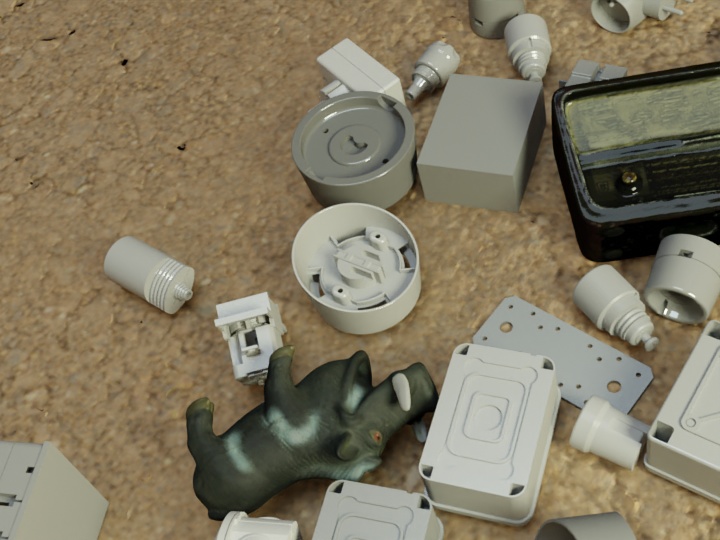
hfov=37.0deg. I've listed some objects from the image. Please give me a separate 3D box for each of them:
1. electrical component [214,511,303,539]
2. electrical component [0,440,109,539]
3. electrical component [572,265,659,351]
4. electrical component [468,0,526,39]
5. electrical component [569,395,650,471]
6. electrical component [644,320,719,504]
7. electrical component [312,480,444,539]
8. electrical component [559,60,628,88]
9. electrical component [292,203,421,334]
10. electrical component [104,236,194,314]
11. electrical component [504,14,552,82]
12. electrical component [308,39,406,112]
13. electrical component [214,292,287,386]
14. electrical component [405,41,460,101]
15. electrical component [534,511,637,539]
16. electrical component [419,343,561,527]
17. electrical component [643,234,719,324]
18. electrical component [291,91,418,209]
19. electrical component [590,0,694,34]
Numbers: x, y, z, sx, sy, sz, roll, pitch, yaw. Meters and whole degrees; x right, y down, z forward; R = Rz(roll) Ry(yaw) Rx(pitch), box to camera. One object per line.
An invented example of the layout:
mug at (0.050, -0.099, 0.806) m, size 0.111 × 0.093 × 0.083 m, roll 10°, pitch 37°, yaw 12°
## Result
electrical component at (-0.070, 0.205, 0.729) m, size 0.051 × 0.080 × 0.080 m, roll 2°, pitch 55°, yaw 9°
electrical component at (-0.249, 0.224, 0.744) m, size 0.060 × 0.105 × 0.186 m, roll 2°, pitch 55°, yaw 16°
electrical component at (0.195, 0.031, 0.812) m, size 0.040 × 0.040 × 0.078 m, roll -32°, pitch 54°, yaw -9°
electrical component at (0.130, -0.258, 1.033) m, size 0.055 × 0.047 × 0.055 m, roll -7°, pitch 54°, yaw 9°
electrical component at (0.177, 0.115, 0.756) m, size 0.046 × 0.040 × 0.040 m, roll 25°, pitch 64°, yaw 22°
electrical component at (0.265, 0.105, 0.730) m, size 0.109 × 0.056 × 0.108 m, roll 23°, pitch 63°, yaw 27°
electrical component at (0.006, 0.207, 0.721) m, size 0.078 × 0.057 × 0.113 m, roll 6°, pitch 57°, yaw 18°
electrical component at (0.202, -0.149, 0.938) m, size 0.066 × 0.048 × 0.055 m, roll 16°, pitch 53°, yaw 24°
electrical component at (0.000, 0.000, 0.868) m, size 0.099 × 0.064 × 0.099 m, roll -7°, pitch 54°, yaw 9°
electrical component at (-0.176, 0.006, 0.922) m, size 0.081 × 0.043 × 0.043 m, roll 26°, pitch 65°, yaw 29°
electrical component at (0.156, -0.200, 0.988) m, size 0.040 × 0.040 × 0.078 m, roll -9°, pitch 53°, yaw 8°
electrical component at (-0.013, -0.161, 0.998) m, size 0.076 × 0.047 × 0.083 m, roll -37°, pitch 54°, yaw -13°
electrical component at (-0.082, 0.057, 0.846) m, size 0.042 × 0.081 × 0.063 m, roll -14°, pitch 75°, yaw 4°
electrical component at (0.065, -0.183, 1.003) m, size 0.035 × 0.035 × 0.061 m, roll 28°, pitch 69°, yaw 30°
electrical component at (0.146, 0.201, 0.669) m, size 0.064 × 0.099 × 0.099 m, roll -13°, pitch 53°, yaw -3°
electrical component at (0.094, 0.117, 0.764) m, size 0.078 × 0.057 × 0.113 m, roll 9°, pitch 57°, yaw 19°
electrical component at (0.244, 0.008, 0.808) m, size 0.055 × 0.055 × 0.047 m, roll 18°, pitch 65°, yaw 25°
electrical component at (-0.001, -0.097, 0.941) m, size 0.108 × 0.060 × 0.108 m, roll -7°, pitch 54°, yaw 9°
electrical component at (0.268, -0.255, 0.998) m, size 0.079 × 0.044 × 0.077 m, roll 28°, pitch 66°, yaw 30°
